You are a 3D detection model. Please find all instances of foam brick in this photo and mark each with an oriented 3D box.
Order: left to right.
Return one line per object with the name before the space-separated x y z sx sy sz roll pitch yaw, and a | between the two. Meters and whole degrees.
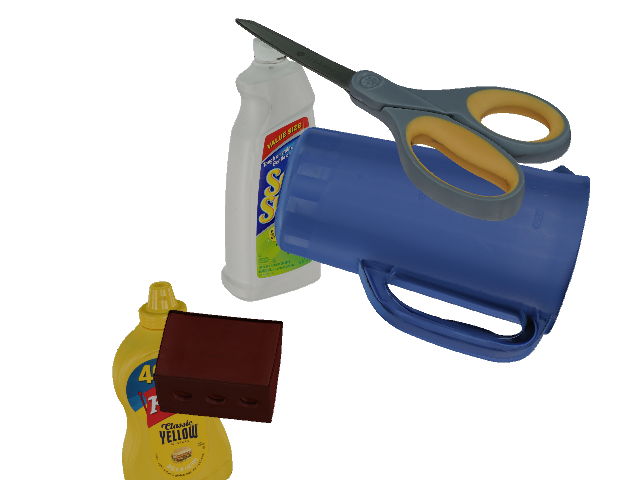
foam brick | -0.066 0.084 0.710 0.078 0.051 0.053 5 -38 2

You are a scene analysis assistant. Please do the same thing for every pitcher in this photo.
pitcher | 0.087 -0.006 0.872 0.243 0.145 0.149 14 16 7

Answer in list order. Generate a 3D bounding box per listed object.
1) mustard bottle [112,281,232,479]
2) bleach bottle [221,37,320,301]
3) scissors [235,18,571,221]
mustard bottle | -0.131 0.128 0.932 0.096 0.192 0.058 -8 19 -16
bleach bottle | -0.051 -0.071 1.033 0.102 0.251 0.068 -15 29 -26
scissors | 0.046 -0.079 0.549 0.096 0.016 0.202 -23 49 -22
